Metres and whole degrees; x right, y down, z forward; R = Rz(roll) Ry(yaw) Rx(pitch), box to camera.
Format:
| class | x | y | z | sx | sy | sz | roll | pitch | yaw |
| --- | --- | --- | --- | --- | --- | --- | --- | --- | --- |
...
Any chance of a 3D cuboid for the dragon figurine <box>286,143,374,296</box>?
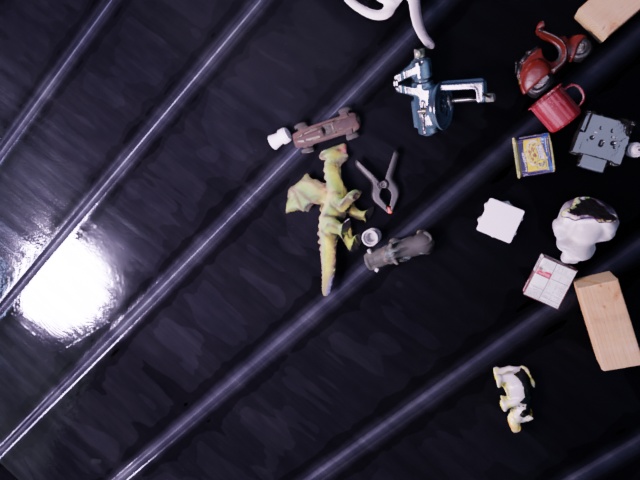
| class | x | y | z | sx | sy | sz | roll | pitch | yaw |
| --- | --- | --- | --- | --- | --- | --- | --- | --- | --- |
| dragon figurine | 0.004 | -0.073 | 1.445 | 0.245 | 0.122 | 0.406 | 31 | 104 | 30 |

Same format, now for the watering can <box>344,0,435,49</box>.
| class | x | y | z | sx | sy | sz | roll | pitch | yaw |
| --- | --- | --- | --- | --- | --- | --- | --- | --- | --- |
| watering can | 0.194 | -0.647 | 1.289 | 0.349 | 0.104 | 0.222 | 38 | 107 | 12 |

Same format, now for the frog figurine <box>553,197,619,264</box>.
| class | x | y | z | sx | sy | sz | roll | pitch | yaw |
| --- | --- | --- | --- | --- | --- | --- | --- | --- | --- |
| frog figurine | 0.634 | -0.020 | 1.238 | 0.137 | 0.126 | 0.156 | -3 | 133 | 11 |
